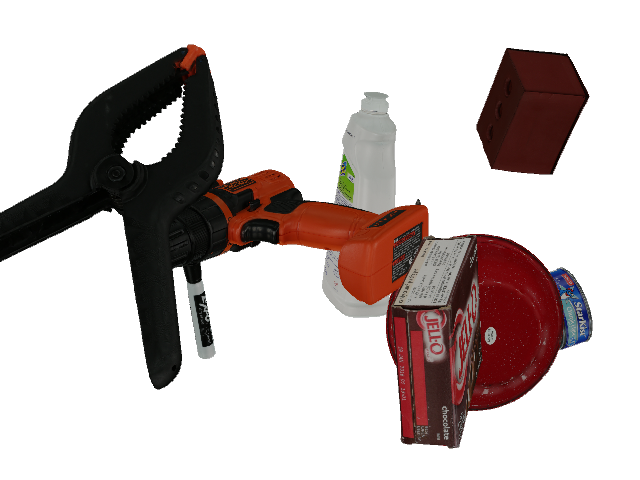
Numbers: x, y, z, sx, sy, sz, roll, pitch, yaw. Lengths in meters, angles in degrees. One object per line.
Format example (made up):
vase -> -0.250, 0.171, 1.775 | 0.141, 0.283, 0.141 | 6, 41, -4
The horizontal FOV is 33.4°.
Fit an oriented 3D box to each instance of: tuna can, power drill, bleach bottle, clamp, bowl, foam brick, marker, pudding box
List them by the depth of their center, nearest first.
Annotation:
clamp -> -0.110, -0.022, 0.625 | 0.165, 0.209, 0.036 | 28, -21, 15
pudding box -> 0.072, 0.057, 0.642 | 0.039, 0.090, 0.113 | 1, 22, 14
foam brick -> 0.155, -0.095, 0.790 | 0.051, 0.053, 0.078 | 2, -45, -14
power drill -> -0.026, -0.004, 0.817 | 0.188, 0.057, 0.184 | 14, 26, 29
bowl -> 0.140, 0.077, 0.929 | 0.162, 0.162, 0.055 | 0, 6, -4
marker -> -0.128, 0.070, 1.121 | 0.020, 0.121, 0.020 | -5, 28, 2
tuna can -> 0.261, 0.075, 1.168 | 0.033, 0.086, 0.086 | -17, 3, -9
bleach bottle -> 0.053, -0.044, 1.236 | 0.068, 0.251, 0.103 | -2, 22, -21
